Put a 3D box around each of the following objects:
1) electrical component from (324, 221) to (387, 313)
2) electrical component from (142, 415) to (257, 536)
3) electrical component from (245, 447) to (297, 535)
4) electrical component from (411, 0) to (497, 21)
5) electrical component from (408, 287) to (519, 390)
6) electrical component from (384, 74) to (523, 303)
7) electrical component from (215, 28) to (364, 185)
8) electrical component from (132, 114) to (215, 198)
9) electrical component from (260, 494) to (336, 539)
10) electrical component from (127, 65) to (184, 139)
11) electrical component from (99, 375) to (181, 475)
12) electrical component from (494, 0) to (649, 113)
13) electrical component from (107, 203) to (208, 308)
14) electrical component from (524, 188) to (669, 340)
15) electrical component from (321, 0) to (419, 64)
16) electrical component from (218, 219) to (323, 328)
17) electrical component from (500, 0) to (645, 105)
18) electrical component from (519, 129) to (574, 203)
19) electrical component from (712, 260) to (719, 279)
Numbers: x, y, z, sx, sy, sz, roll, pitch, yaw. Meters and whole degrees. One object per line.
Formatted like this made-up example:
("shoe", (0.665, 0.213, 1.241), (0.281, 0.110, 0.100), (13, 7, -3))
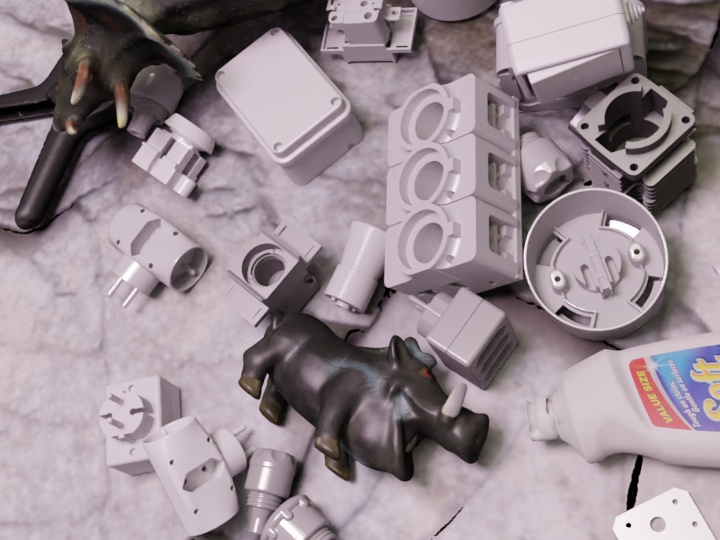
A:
("electrical component", (0.000, 0.000, 0.838), (0.044, 0.044, 0.065), (22, 81, 24))
("electrical component", (-0.112, 0.144, 0.804), (0.079, 0.043, 0.077), (-29, 99, -35))
("electrical component", (-0.069, 0.164, 0.796), (0.035, 0.035, 0.061), (7, 73, 20))
("electrical component", (0.077, -0.263, 0.907), (0.099, 0.064, 0.099), (-6, 67, 15))
("electrical component", (0.068, 0.041, 0.785), (0.077, 0.065, 0.047), (33, 81, 26))
("electrical component", (0.067, -0.060, 0.809), (0.089, 0.062, 0.150), (-20, 60, 43))
("electrical component", (-0.060, -0.138, 0.904), (0.078, 0.057, 0.113), (-38, 63, 0))
("electrical component", (-0.157, -0.101, 0.927), (0.066, 0.048, 0.055), (34, 89, 26))
("electrical component", (-0.037, 0.195, 0.769), (0.062, 0.048, 0.048), (38, 84, 20))
("electrical component", (-0.186, -0.147, 0.955), (0.043, 0.043, 0.062), (17, 76, 23))
("electrical component", (-0.175, 0.115, 0.826), (0.047, 0.076, 0.065), (-12, 66, 13))
("electrical component", (0.165, -0.168, 0.833), (0.113, 0.078, 0.057), (-3, 71, 16))
("electrical component", (-0.179, -0.005, 0.895), (0.077, 0.043, 0.079), (33, 82, 26))
("electrical component", (0.170, -0.001, 0.771), (0.099, 0.064, 0.099), (-6, 67, 15))
("electrical component", (0.004, -0.209, 0.909), (0.081, 0.063, 0.042), (2, 68, 19))
("electrical component", (-0.065, 0.007, 0.843), (0.042, 0.063, 0.081), (37, 83, 28))
("electrical component", (0.154, -0.161, 0.757), (0.096, 0.062, 0.061), (-13, 78, 15))
("electrical component", (0.133, -0.085, 0.829), (0.043, 0.043, 0.062), (-37, 61, 1))
("electrical component", (0.279, -0.012, 0.753), (0.062, 0.048, 0.048), (-33, 63, 10))
